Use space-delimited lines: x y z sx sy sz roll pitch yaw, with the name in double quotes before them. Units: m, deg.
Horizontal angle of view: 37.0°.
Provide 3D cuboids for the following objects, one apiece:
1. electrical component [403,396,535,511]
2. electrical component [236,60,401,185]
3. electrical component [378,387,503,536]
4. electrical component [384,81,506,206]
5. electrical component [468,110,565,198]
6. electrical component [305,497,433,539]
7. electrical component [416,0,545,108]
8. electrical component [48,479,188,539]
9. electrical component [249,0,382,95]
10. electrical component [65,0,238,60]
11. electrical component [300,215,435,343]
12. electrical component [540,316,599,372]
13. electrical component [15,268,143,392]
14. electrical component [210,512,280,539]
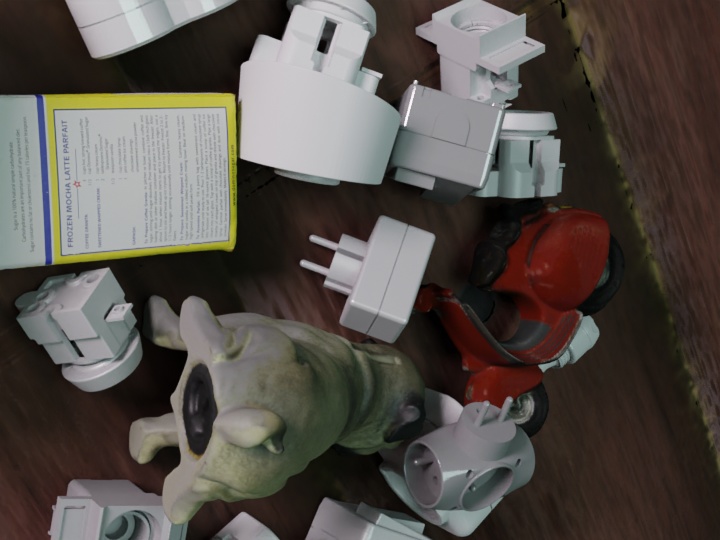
"electrical component" 0.077 0.113 0.694 0.077 0.044 0.079 -5 129 -33
"electrical component" -0.027 -0.085 0.641 0.099 0.099 0.064 6 100 -34
"electrical component" 0.056 0.138 0.756 0.059 0.054 0.095 -44 118 -21
"electrical component" 0.049 -0.078 0.699 0.062 0.096 0.061 15 89 -5
"electrical component" 0.108 -0.083 0.755 0.078 0.058 0.057 -6 103 -33
"electrical component" 0.006 0.191 0.727 0.096 0.062 0.061 27 82 -33
"electrical component" 0.080 -0.143 0.721 0.042 0.081 0.063 -28 135 -27
"electrical component" -0.149 0.187 0.622 0.079 0.063 0.121 8 93 -34
"electrical component" -0.023 -0.137 0.657 0.078 0.058 0.057 19 82 -10
"electrical component" -0.104 -0.179 0.602 0.138 0.052 0.073 -32 114 -26
"electrical component" 0.000 0.000 0.699 0.077 0.047 0.065 20 68 -2
"electrical component" 0.152 0.058 0.820 0.061 0.035 0.035 -40 117 -20
"electrical component" -0.153 0.034 0.602 0.048 0.066 0.055 -68 142 -49
"electrical component" -0.066 0.212 0.686 0.059 0.054 0.095 -39 116 -23
